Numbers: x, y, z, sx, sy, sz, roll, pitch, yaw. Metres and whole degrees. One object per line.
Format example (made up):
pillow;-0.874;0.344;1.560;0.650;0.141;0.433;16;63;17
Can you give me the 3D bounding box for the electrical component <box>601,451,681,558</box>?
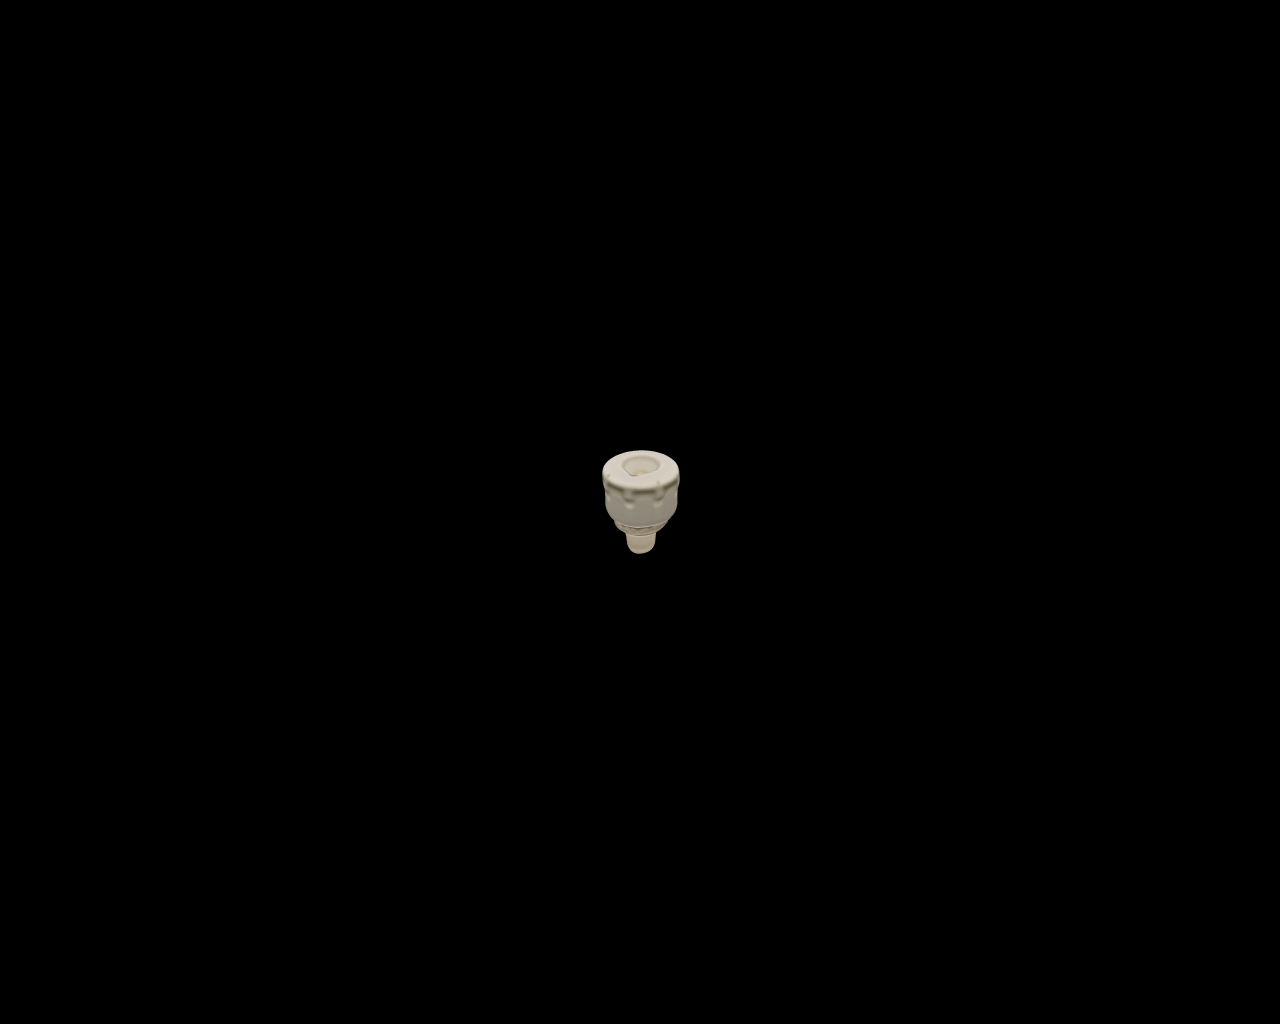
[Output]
electrical component;0.001;-0.003;0.650;0.048;0.062;0.048;0;31;0
